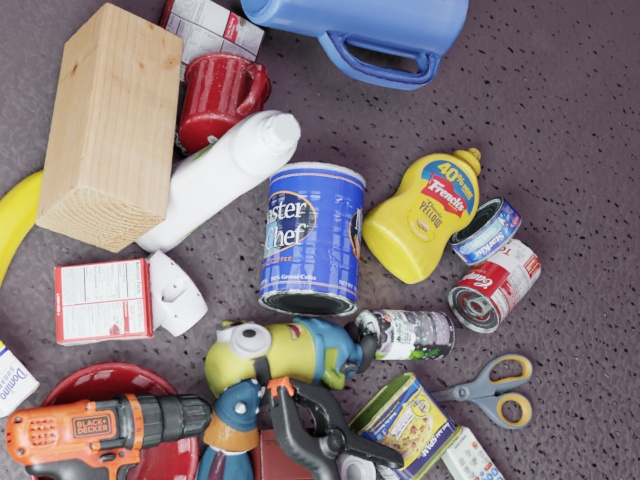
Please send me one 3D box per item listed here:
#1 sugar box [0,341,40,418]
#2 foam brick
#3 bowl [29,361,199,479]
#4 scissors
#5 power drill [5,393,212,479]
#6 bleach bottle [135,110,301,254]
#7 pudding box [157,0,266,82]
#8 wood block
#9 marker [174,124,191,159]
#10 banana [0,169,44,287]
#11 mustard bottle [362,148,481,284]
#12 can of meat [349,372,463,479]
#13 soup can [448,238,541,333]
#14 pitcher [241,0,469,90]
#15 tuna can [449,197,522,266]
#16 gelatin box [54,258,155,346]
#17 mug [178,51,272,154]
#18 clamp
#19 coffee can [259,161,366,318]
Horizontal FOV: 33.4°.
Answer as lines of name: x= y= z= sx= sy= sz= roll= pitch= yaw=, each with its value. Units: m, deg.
sugar box: x=-0.324 y=0.077 z=0.914 sx=0.176 sy=0.094 sz=0.048 roll=48 pitch=59 yaw=-12
foam brick: x=-0.038 y=0.217 z=1.071 sx=0.078 sy=0.051 sz=0.053 roll=5 pitch=73 yaw=-30
bowl: x=-0.195 y=0.195 z=0.980 sx=0.161 sy=0.055 sz=0.162 roll=8 pitch=73 yaw=-29
scissors: x=0.173 y=0.192 z=1.225 sx=0.201 sy=0.016 sz=0.096 roll=-19 pitch=90 yaw=-30
power drill: x=-0.171 y=0.227 z=0.919 sx=0.184 sy=0.057 sz=0.187 roll=-2 pitch=75 yaw=-27
bleach bottle: x=-0.096 y=-0.060 z=0.991 sx=0.068 sy=0.251 sz=0.102 roll=50 pitch=58 yaw=-10
pudding box: x=-0.122 y=-0.208 z=1.144 sx=0.113 sy=0.039 sz=0.090 roll=24 pitch=65 yaw=-22
wood block: x=-0.197 y=-0.106 z=1.011 sx=0.090 sy=0.091 sz=0.206 roll=22 pitch=55 yaw=-34
marker: x=-0.146 y=-0.103 z=1.112 sx=0.020 sy=0.020 sz=0.121 roll=-44 pitch=101 yaw=-32
banana: x=-0.275 y=-0.012 z=1.000 sx=0.069 sy=0.037 sz=0.197 roll=47 pitch=58 yaw=-11
mustard bottle: x=0.132 y=-0.044 z=1.240 sx=0.096 sy=0.058 sz=0.191 roll=47 pitch=58 yaw=-9
can of meat: x=0.089 y=0.204 z=1.142 sx=0.102 sy=0.058 sz=0.084 roll=-43 pitch=98 yaw=-24
soup can: x=0.206 y=0.052 z=1.252 sx=0.068 sy=0.069 sz=0.102 roll=52 pitch=57 yaw=-9
pitcher: x=0.038 y=-0.269 z=1.196 sx=0.242 sy=0.145 sz=0.149 roll=2 pitch=36 yaw=-31
tuna can: x=0.193 y=-0.011 z=1.250 sx=0.033 sy=0.086 sz=0.086 roll=47 pitch=59 yaw=-10
gelatin box: x=-0.203 y=0.059 z=1.005 sx=0.089 sy=0.030 sz=0.073 roll=-6 pitch=78 yaw=2
mug: x=-0.092 y=-0.136 z=1.086 sx=0.093 sy=0.117 sz=0.081 roll=30 pitch=50 yaw=-30
clamp: x=0.004 y=0.209 z=1.033 sx=0.171 sy=0.039 sz=0.120 roll=44 pitch=47 yaw=-15
coffee can: x=-0.007 y=0.001 z=1.117 sx=0.102 sy=0.103 sz=0.140 roll=14 pitch=70 yaw=-27
